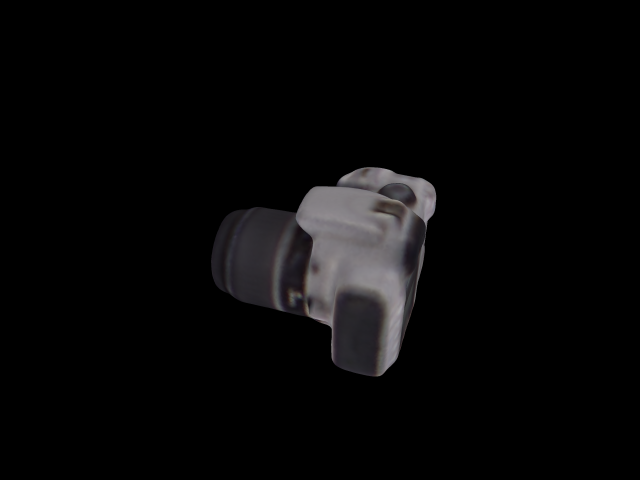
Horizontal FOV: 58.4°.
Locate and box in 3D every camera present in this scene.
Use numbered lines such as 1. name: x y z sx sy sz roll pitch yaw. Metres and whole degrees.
1. camera: 0.004 0.001 0.400 0.136 0.101 0.143 11 39 13
